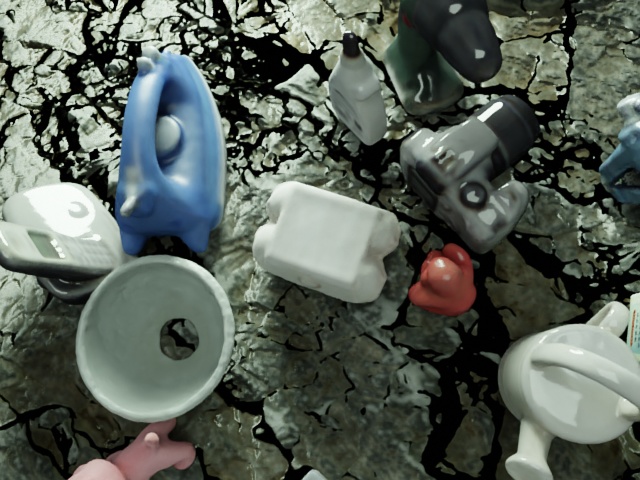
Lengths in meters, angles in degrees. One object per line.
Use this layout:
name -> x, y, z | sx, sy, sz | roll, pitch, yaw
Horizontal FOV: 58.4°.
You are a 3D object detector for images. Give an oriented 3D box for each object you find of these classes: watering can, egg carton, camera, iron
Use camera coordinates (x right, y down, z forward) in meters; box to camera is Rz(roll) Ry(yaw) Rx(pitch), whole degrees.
watering can -> 0.220, 0.131, 0.495 | 0.100, 0.194, 0.173 | 11, 78, 9
egg carton -> 0.006, 0.002, 0.614 | 0.150, 0.069, 0.107 | 18, 79, 10
camera -> 0.173, -0.081, 0.598 | 0.137, 0.101, 0.143 | -38, 76, -3
iron -> -0.176, -0.118, 0.626 | 0.118, 0.141, 0.258 | -3, 76, 6

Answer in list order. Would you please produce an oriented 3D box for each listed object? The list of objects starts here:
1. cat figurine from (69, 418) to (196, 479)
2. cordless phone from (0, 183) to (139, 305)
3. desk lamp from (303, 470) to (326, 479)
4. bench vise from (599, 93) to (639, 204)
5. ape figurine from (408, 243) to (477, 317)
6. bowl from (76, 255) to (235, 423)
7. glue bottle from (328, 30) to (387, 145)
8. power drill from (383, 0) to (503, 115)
cat figurine -> -0.198, 0.232, 0.558 | 0.128, 0.118, 0.067 | -43, 76, -4
cordless phone -> -0.282, -0.009, 0.589 | 0.094, 0.185, 0.147 | -42, 76, -4
desk lamp -> -0.053, 0.312, 0.473 | 0.117, 0.214, 0.203 | 39, 84, 14
bench vise -> 0.344, -0.049, 0.510 | 0.207, 0.220, 0.121 | 39, 84, 14
ape figurine -> 0.125, 0.040, 0.580 | 0.078, 0.092, 0.076 | -31, 75, -1
bowl -> -0.163, 0.104, 0.606 | 0.167, 0.075, 0.167 | -1, 77, 6
glue bottle -> 0.037, -0.163, 0.596 | 0.037, 0.173, 0.078 | -38, 75, -3
power drill -> 0.112, -0.216, 0.581 | 0.075, 0.208, 0.229 | -22, 75, 1
